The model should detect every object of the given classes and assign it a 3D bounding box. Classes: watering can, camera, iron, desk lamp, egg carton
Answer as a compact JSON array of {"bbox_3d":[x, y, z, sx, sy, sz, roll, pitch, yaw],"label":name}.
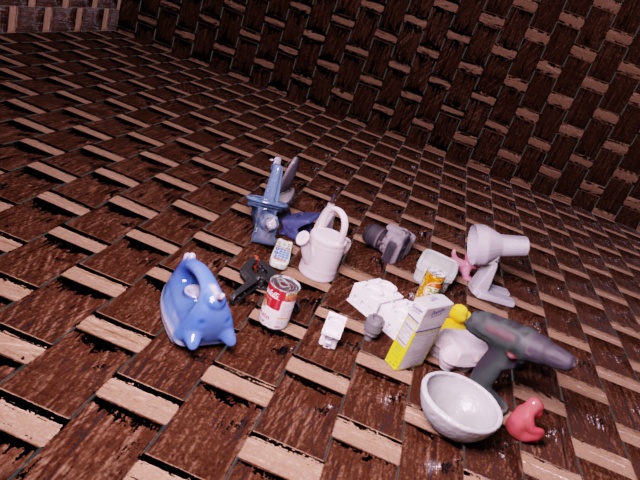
[{"bbox_3d":[0.015,0.006,1.479,0.100,0.194,0.173,29,26,21],"label":"watering can"},{"bbox_3d":[0.212,-0.008,1.776,0.136,0.101,0.143,30,26,21],"label":"camera"},{"bbox_3d":[-0.249,0.102,1.139,0.119,0.141,0.257,1,30,-36],"label":"iron"},{"bbox_3d":[0.517,0.068,1.709,0.203,0.213,0.118,16,24,-8],"label":"desk lamp"},{"bbox_3d":[0.332,0.260,1.336,0.151,0.069,0.107,8,27,-26],"label":"egg carton"}]

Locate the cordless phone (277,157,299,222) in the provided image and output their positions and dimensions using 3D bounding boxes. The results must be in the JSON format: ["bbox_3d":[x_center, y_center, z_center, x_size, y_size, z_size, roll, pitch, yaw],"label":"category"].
[{"bbox_3d":[-0.113,-0.158,1.741,0.094,0.185,0.147,17,24,-5],"label":"cordless phone"}]

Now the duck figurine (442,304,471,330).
[{"bbox_3d":[0.336,0.201,1.445,0.105,0.086,0.077,4,28,-32],"label":"duck figurine"}]

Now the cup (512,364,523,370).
[{"bbox_3d":[0.493,0.277,1.394,0.092,0.095,0.117,-2,32,-39],"label":"cup"}]

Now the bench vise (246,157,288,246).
[{"bbox_3d":[-0.126,-0.105,1.576,0.122,0.220,0.206,3,29,-33],"label":"bench vise"}]

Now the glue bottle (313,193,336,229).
[{"bbox_3d":[0.016,-0.054,1.634,0.037,0.173,0.078,28,25,19],"label":"glue bottle"}]

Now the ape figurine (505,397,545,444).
[{"bbox_3d":[0.425,0.361,1.165,0.076,0.092,0.077,16,24,-9],"label":"ape figurine"}]

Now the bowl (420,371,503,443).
[{"bbox_3d":[0.263,0.337,1.115,0.167,0.075,0.167,17,24,-7],"label":"bowl"}]

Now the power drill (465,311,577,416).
[{"bbox_3d":[0.392,0.263,1.204,0.076,0.208,0.228,-9,36,-47],"label":"power drill"}]

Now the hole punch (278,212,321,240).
[{"bbox_3d":[-0.056,-0.050,1.672,0.101,0.091,0.109,27,25,16],"label":"hole punch"}]

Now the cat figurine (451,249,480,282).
[{"bbox_3d":[0.461,0.063,1.794,0.128,0.118,0.067,14,25,-13],"label":"cat figurine"}]
